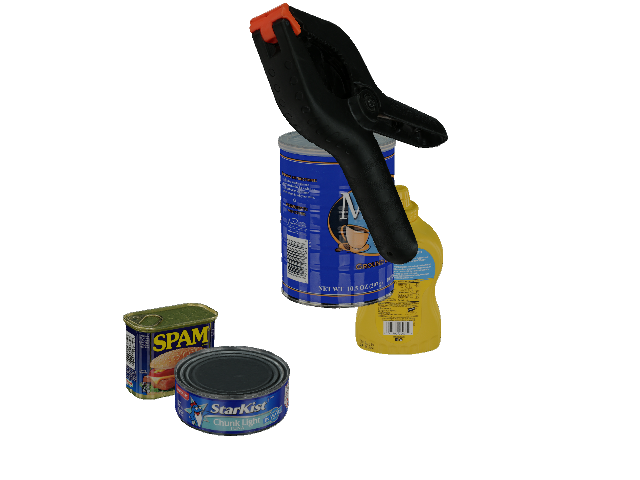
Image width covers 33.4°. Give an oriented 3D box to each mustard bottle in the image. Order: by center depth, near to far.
[{"bbox_3d":[0.086,0.031,1.172,0.096,0.192,0.058,1,26,5],"label":"mustard bottle"}]

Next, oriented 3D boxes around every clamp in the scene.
[{"bbox_3d":[0.019,-0.067,0.648,0.039,0.120,0.171,-26,-48,35],"label":"clamp"}]

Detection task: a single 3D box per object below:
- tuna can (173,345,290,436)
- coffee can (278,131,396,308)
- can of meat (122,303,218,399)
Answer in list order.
[{"bbox_3d":[-0.066,0.111,0.793,0.086,0.034,0.086,2,19,-1],"label":"tuna can"},{"bbox_3d":[0.015,-0.022,0.945,0.103,0.140,0.103,-1,15,0],"label":"coffee can"},{"bbox_3d":[-0.165,0.121,1.172,0.101,0.084,0.058,-8,18,-36],"label":"can of meat"}]
